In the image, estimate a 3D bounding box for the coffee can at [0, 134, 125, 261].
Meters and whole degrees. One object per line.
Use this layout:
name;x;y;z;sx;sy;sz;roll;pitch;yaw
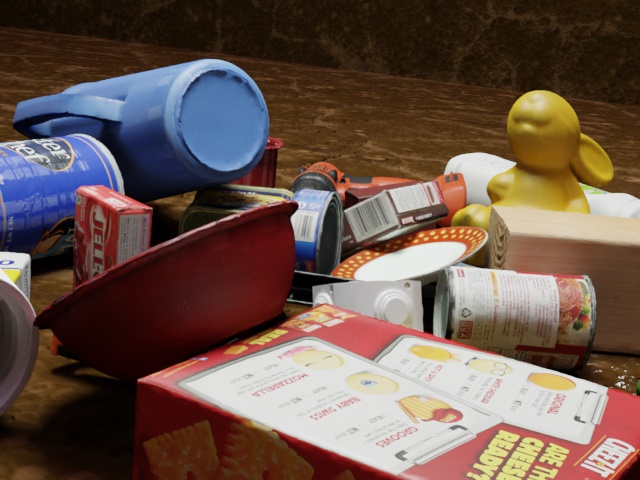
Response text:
coffee can;-0.248;-0.032;0.890;0.103;0.103;0.140;15;17;33

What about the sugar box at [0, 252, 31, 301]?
sugar box;-0.249;0.046;0.698;0.093;0.048;0.176;3;16;-8

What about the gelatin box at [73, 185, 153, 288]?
gelatin box;-0.154;0.010;0.782;0.030;0.089;0.073;-5;18;-35

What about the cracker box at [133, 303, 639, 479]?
cracker box;0.041;0.105;0.522;0.214;0.072;0.163;15;18;31

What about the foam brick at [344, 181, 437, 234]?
foam brick;0.069;-0.026;1.050;0.078;0.053;0.051;-7;12;-10

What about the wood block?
wood block;0.236;0.033;0.831;0.206;0.091;0.090;5;14;-1

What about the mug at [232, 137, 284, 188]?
mug;-0.085;-0.069;1.132;0.093;0.081;0.117;8;15;12

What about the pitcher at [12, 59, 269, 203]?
pitcher;-0.165;-0.100;0.994;0.149;0.145;0.243;-37;20;-33

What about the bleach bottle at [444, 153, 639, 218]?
bleach bottle;0.265;-0.038;1.180;0.251;0.068;0.102;19;21;37

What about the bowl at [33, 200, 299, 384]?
bowl;-0.074;0.037;0.597;0.162;0.055;0.162;-26;-4;-2

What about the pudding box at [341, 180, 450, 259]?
pudding box;0.046;-0.014;0.955;0.114;0.039;0.089;-23;-5;37

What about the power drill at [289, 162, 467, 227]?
power drill;0.061;-0.046;1.145;0.187;0.057;0.184;6;14;5

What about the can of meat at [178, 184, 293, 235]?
can of meat;-0.073;-0.013;0.971;0.102;0.057;0.084;5;16;4

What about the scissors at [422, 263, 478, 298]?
scissors;0.100;0.022;0.976;0.096;0.016;0.202;-1;15;-24

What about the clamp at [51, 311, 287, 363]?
clamp;-0.087;0.064;0.703;0.171;0.039;0.120;10;7;-8

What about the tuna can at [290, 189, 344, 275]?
tuna can;-0.006;0.001;0.880;0.034;0.086;0.086;6;14;13

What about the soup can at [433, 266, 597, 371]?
soup can;0.135;0.055;0.754;0.102;0.068;0.068;4;14;-2

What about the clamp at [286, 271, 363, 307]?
clamp;-0.082;0.026;0.796;0.210;0.036;0.164;7;-3;37
